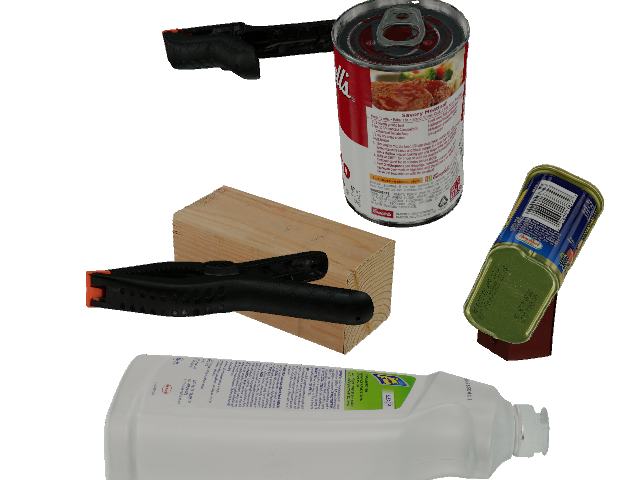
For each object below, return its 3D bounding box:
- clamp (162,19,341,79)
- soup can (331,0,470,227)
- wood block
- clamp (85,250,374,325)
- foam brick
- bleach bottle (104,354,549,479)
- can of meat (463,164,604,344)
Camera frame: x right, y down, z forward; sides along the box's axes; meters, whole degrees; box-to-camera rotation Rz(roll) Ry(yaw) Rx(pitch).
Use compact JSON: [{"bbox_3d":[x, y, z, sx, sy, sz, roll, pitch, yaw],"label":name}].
[{"bbox_3d":[-0.060,-0.161,0.873,0.120,0.039,0.172,-16,23,-36],"label":"clamp"},{"bbox_3d":[0.043,-0.066,0.555,0.068,0.102,0.068,-3,42,3],"label":"soup can"},{"bbox_3d":[-0.039,0.025,1.063,0.206,0.091,0.090,19,33,28],"label":"wood block"},{"bbox_3d":[-0.069,0.037,0.807,0.209,0.036,0.165,-2,10,-19],"label":"clamp"},{"bbox_3d":[0.183,0.066,0.992,0.051,0.078,0.053,-7,19,-25],"label":"foam brick"},{"bbox_3d":[0.008,0.112,0.628,0.251,0.068,0.102,2,21,2],"label":"bleach bottle"},{"bbox_3d":[0.146,0.012,0.743,0.057,0.083,0.102,28,-37,11],"label":"can of meat"}]
